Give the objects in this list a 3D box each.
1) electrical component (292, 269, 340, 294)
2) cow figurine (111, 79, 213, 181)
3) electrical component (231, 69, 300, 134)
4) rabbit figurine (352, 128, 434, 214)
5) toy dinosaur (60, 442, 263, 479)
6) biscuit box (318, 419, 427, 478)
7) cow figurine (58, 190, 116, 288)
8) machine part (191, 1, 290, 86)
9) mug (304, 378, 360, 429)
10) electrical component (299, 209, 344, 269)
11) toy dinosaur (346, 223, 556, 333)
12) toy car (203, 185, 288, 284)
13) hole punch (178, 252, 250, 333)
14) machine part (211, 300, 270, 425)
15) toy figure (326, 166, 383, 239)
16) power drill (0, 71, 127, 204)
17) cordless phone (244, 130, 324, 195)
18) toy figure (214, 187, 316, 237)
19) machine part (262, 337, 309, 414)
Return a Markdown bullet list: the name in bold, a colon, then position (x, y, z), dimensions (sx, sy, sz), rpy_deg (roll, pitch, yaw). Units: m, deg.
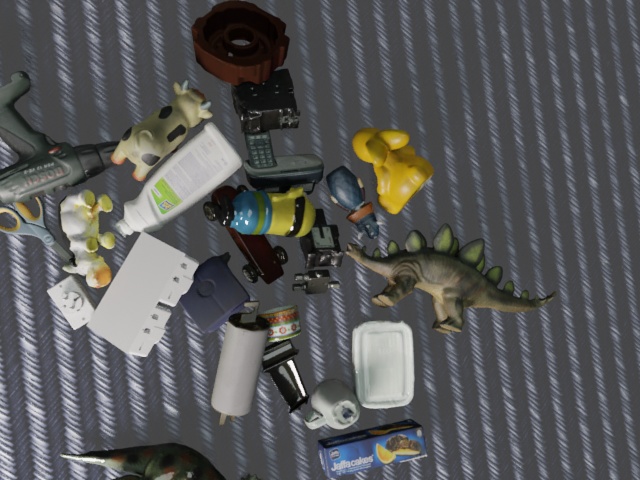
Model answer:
- **electrical component**: position (-0.005, 0.079, 1.028), dimensions (0.094, 0.063, 0.021), rpy_deg (-2, 54, -13)
- **cow figurine**: position (-0.270, -0.203, 0.952), dimensions (0.085, 0.127, 0.195), rpy_deg (45, 50, -9)
- **electrical component**: position (-0.107, -0.269, 1.010), dimensions (0.115, 0.058, 0.134), rpy_deg (-10, 65, -16)
- **rabbit figurine**: position (0.126, -0.151, 1.040), dimensions (0.122, 0.162, 0.173), rpy_deg (-43, 78, 1)
- **toy dinosaur**: position (-0.236, 0.435, 0.936), dimensions (0.405, 0.131, 0.192), rpy_deg (42, 67, -2)
- **biscuit box**: position (0.100, 0.399, 1.033), dimensions (0.203, 0.063, 0.059), rpy_deg (-9, 88, -13)
- **cow figurine**: position (-0.415, 0.002, 0.937), dimensions (0.098, 0.068, 0.167), rpy_deg (-7, 86, 23)
- **machine part**: position (-0.146, -0.362, 0.993), dimensions (0.179, 0.056, 0.179), rpy_deg (4, 59, -6)
- **mug**: position (0.023, 0.312, 0.999), dimensions (0.109, 0.107, 0.080), rpy_deg (-24, 91, -15)
- **electrical component**: position (-0.002, -0.003, 1.038), dimensions (0.075, 0.047, 0.119), rpy_deg (-5, 48, -15)
- **toy dinosaur**: position (0.264, 0.083, 1.069), dimensions (0.471, 0.105, 0.198), rpy_deg (23, 79, -15)
- **toy car**: position (-0.138, -0.009, 1.010), dimensions (0.089, 0.053, 0.202), rpy_deg (-35, 95, -32)
- **hole punch**: position (-0.197, 0.099, 0.975), dimensions (0.142, 0.092, 0.116), rpy_deg (-39, 92, -8)
- **machine part**: position (-0.142, 0.220, 0.959), dimensions (0.079, 0.079, 0.243), rpy_deg (11, 102, -12)
- **toy figure**: position (0.070, -0.072, 1.057), dimensions (0.154, 0.064, 0.058), rpy_deg (57, 40, -9)
- **power drill**: position (-0.483, -0.182, 0.937), dimensions (0.232, 0.086, 0.207), rpy_deg (-34, 101, -20)
- **cordless phone**: position (-0.078, -0.177, 1.027), dimensions (0.147, 0.088, 0.184), rpy_deg (-8, 70, -12)
- **toy figure**: position (-0.094, -0.045, 0.968), dimensions (0.180, 0.082, 0.089), rpy_deg (-5, 90, -32)
- **machine part**: position (-0.063, 0.256, 1.019), dimensions (0.084, 0.039, 0.138), rpy_deg (-22, 90, -18)
